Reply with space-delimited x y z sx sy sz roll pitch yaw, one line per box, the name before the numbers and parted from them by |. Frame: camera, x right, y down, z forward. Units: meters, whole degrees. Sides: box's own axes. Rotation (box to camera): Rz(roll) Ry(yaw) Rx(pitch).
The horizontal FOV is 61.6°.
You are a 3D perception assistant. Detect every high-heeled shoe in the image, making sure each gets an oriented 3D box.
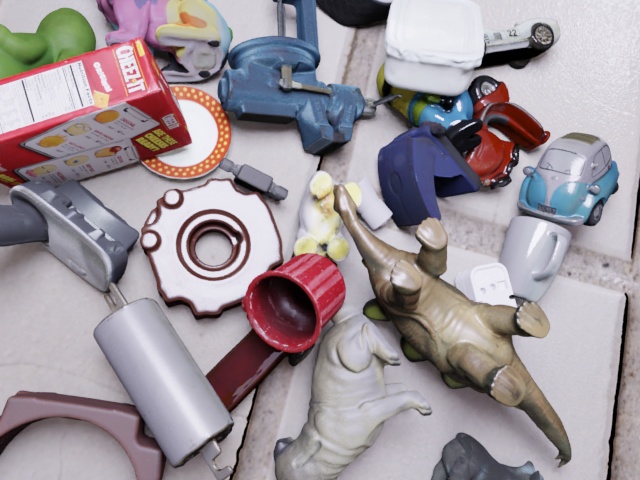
high-heeled shoe | 0.098 -0.370 0.778 0.249 0.086 0.145 29 73 -10

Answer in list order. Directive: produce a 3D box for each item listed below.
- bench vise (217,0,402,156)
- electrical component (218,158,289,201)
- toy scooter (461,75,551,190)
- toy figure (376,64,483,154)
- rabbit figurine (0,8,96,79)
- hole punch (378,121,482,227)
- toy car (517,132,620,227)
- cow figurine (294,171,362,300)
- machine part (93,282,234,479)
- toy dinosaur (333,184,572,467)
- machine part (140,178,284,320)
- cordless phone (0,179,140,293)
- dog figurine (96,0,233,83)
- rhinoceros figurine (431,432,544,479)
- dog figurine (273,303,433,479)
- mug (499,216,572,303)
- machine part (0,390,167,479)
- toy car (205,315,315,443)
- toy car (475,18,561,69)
bench vise | -0.024 -0.239 0.708 0.224 0.129 0.240 -2 83 -14
electrical component | -0.086 -0.076 0.686 0.094 0.063 0.021 26 85 -15
toy scooter | 0.254 -0.140 0.763 0.135 0.075 0.184 26 71 -2
toy figure | 0.143 -0.188 0.718 0.089 0.082 0.180 -10 53 -20
rabbit figurine | -0.339 -0.222 0.642 0.159 0.121 0.170 45 59 7
hole punch | 0.126 -0.080 0.700 0.092 0.142 0.115 -43 100 -12
toy car | 0.349 -0.093 0.733 0.162 0.102 0.109 -34 43 -30
cow figurine | -0.004 -0.001 0.683 0.068 0.098 0.167 12 95 -12
machine part | -0.168 0.150 0.578 0.079 0.079 0.243 -34 76 -16
toy dinosaur | 0.169 0.116 0.627 0.105 0.198 0.471 -43 93 -16
machine part | -0.131 0.010 0.665 0.179 0.056 0.179 2 79 -12
cordless phone | -0.289 0.001 0.565 0.146 0.184 0.088 40 97 0
dog figurine | -0.217 -0.322 0.691 0.192 0.108 0.219 -7 77 -9
rhinoceros figurine | 0.228 0.319 0.668 0.190 0.073 0.112 37 63 0
dog figurine | 0.006 0.189 0.626 0.190 0.121 0.172 -32 77 -9
mug | 0.289 0.031 0.723 0.081 0.109 0.107 21 87 -12
machine part | -0.274 0.270 0.566 0.201 0.087 0.201 11 78 -9
toy car | -0.096 0.158 0.640 0.089 0.053 0.202 43 79 10
toy car | 0.259 -0.283 0.794 0.202 0.073 0.056 -14 85 -14
